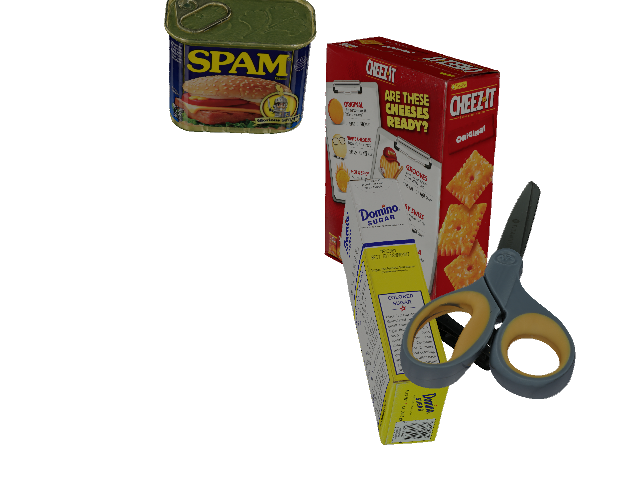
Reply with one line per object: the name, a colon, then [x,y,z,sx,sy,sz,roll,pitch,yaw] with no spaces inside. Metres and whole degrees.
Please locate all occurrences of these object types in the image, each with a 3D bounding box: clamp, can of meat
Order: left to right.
can of meat: [-0.058,-0.123,0.748,0.102,0.057,0.084,2,-42,-6]
clamp: [0.111,0.081,1.118,0.120,0.171,0.039,3,-44,-12]

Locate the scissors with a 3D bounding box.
scissors: [0.117,0.025,0.590,0.096,0.016,0.201,21,40,28]

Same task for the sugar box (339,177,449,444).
sugar box: [0.051,0.049,0.772,0.048,0.176,0.093,-3,-37,-6]

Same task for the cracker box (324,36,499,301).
cracker box: [0.078,-0.063,0.964,0.071,0.214,0.164,-16,29,-33]
